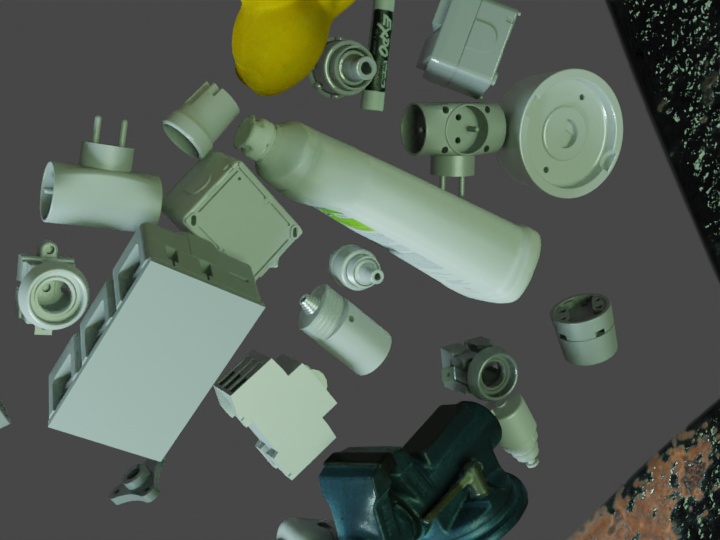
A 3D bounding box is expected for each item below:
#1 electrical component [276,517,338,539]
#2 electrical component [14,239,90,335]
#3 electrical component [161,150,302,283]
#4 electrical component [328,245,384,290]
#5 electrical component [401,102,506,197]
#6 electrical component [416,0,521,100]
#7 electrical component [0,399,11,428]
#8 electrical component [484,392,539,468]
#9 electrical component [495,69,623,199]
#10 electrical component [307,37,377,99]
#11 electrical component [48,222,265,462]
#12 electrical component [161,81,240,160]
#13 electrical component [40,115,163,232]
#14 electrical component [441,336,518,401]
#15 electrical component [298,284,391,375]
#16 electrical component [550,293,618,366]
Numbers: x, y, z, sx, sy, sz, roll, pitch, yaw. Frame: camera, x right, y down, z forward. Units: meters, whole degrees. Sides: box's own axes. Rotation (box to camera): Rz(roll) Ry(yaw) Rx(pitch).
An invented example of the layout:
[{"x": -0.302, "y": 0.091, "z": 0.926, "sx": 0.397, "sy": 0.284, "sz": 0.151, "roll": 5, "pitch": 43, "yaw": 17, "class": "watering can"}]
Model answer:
[{"x": -0.046, "y": 0.256, "z": 0.890, "sx": 0.059, "sy": 0.054, "sz": 0.095, "roll": 11, "pitch": 94, "yaw": -29, "class": "electrical component"}, {"x": -0.218, "y": 0.015, "z": 0.755, "sx": 0.048, "sy": 0.055, "sz": 0.066, "roll": 4, "pitch": 98, "yaw": -28, "class": "electrical component"}, {"x": -0.095, "y": -0.035, "z": 0.810, "sx": 0.061, "sy": 0.061, "sz": 0.096, "roll": -48, "pitch": 125, "yaw": -11, "class": "electrical component"}, {"x": 0.000, "y": 0.000, "z": 0.861, "sx": 0.035, "sy": 0.061, "sz": 0.035, "roll": -6, "pitch": 102, "yaw": -26, "class": "electrical component"}, {"x": 0.077, "y": -0.099, "z": 0.891, "sx": 0.077, "sy": 0.044, "sz": 0.079, "roll": -5, "pitch": 102, "yaw": -26, "class": "electrical component"}, {"x": 0.083, "y": -0.179, "z": 0.860, "sx": 0.061, "sy": 0.096, "sz": 0.061, "roll": 20, "pitch": 90, "yaw": -1, "class": "electrical component"}, {"x": -0.276, "y": 0.094, "z": 0.741, "sx": 0.047, "sy": 0.055, "sz": 0.055, "roll": -30, "pitch": 112, "yaw": -15, "class": "electrical component"}, {"x": 0.141, "y": 0.147, "z": 0.974, "sx": 0.040, "sy": 0.040, "sz": 0.078, "roll": -37, "pitch": 114, "yaw": -17, "class": "electrical component"}, {"x": 0.164, "y": -0.118, "z": 0.924, "sx": 0.108, "sy": 0.060, "sz": 0.108, "roll": -5, "pitch": 102, "yaw": -26, "class": "electrical component"}, {"x": -0.009, "y": -0.155, "z": 0.826, "sx": 0.048, "sy": 0.062, "sz": 0.048, "roll": -6, "pitch": 102, "yaw": -27, "class": "electrical component"}, {"x": -0.147, "y": 0.051, "z": 0.762, "sx": 0.089, "sy": 0.061, "sz": 0.150, "roll": 24, "pitch": 113, "yaw": -28, "class": "electrical component"}, {"x": -0.117, "y": -0.111, "z": 0.793, "sx": 0.046, "sy": 0.040, "sz": 0.040, "roll": -50, "pitch": 117, "yaw": -17, "class": "electrical component"}, {"x": -0.182, "y": -0.069, "z": 0.764, "sx": 0.077, "sy": 0.043, "sz": 0.079, "roll": 6, "pitch": 97, "yaw": -28, "class": "electrical component"}, {"x": 0.105, "y": 0.086, "z": 0.935, "sx": 0.066, "sy": 0.055, "sz": 0.048, "roll": -13, "pitch": 105, "yaw": -25, "class": "electrical component"}, {"x": -0.017, "y": 0.046, "z": 0.871, "sx": 0.081, "sy": 0.043, "sz": 0.043, "roll": 40, "pitch": 81, "yaw": -27, "class": "electrical component"}, {"x": 0.206, "y": 0.055, "z": 0.983, "sx": 0.055, "sy": 0.055, "sz": 0.047, "roll": -27, "pitch": 114, "yaw": -20, "class": "electrical component"}]
